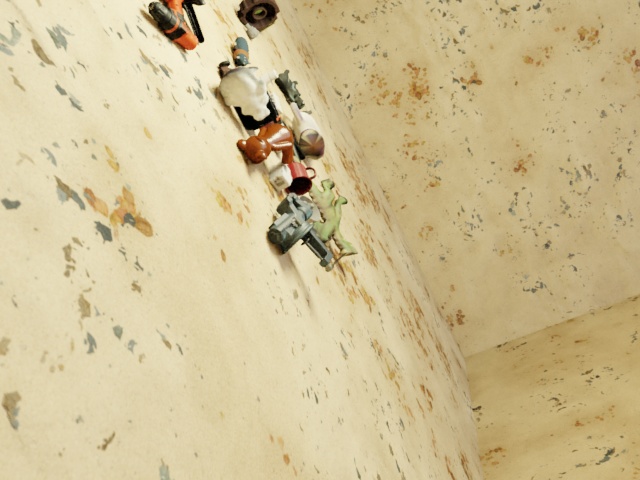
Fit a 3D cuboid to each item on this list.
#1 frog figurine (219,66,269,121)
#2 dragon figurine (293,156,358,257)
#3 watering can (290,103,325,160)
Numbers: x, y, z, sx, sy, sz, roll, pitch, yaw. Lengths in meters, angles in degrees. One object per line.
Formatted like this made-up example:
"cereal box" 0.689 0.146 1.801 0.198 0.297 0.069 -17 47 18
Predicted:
"frog figurine" -0.222 -0.430 1.537 0.122 0.137 0.159 11 59 -89
"dragon figurine" 0.006 -0.092 1.836 0.405 0.121 0.249 46 31 -27
"watering can" -0.037 -0.416 2.152 0.340 0.104 0.229 58 8 -46
